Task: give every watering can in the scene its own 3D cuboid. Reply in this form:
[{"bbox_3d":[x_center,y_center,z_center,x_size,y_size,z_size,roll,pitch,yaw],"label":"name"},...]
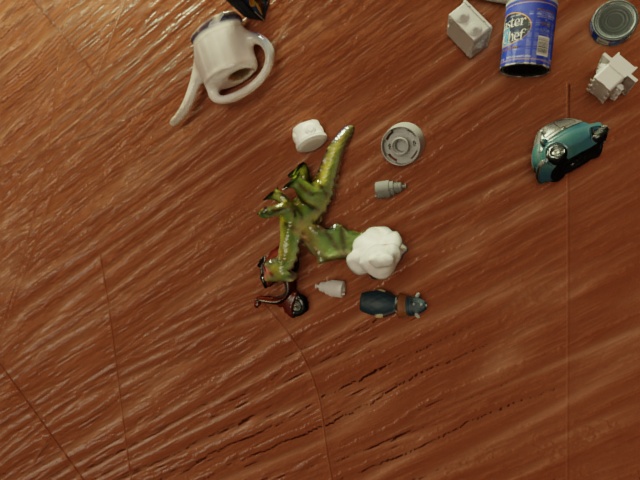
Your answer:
[{"bbox_3d":[-0.280,-0.450,1.343,0.345,0.226,0.104,-22,-9,18],"label":"watering can"}]

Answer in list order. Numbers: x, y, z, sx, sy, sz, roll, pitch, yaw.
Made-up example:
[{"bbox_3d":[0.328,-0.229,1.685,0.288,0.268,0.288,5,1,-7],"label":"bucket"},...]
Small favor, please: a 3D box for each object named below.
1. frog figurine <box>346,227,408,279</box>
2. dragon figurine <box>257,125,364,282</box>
[{"bbox_3d":[0.120,0.031,1.152,0.136,0.123,0.159,-24,-9,18],"label":"frog figurine"},{"bbox_3d":[0.004,-0.062,1.232,0.412,0.241,0.122,-43,10,-8],"label":"dragon figurine"}]
